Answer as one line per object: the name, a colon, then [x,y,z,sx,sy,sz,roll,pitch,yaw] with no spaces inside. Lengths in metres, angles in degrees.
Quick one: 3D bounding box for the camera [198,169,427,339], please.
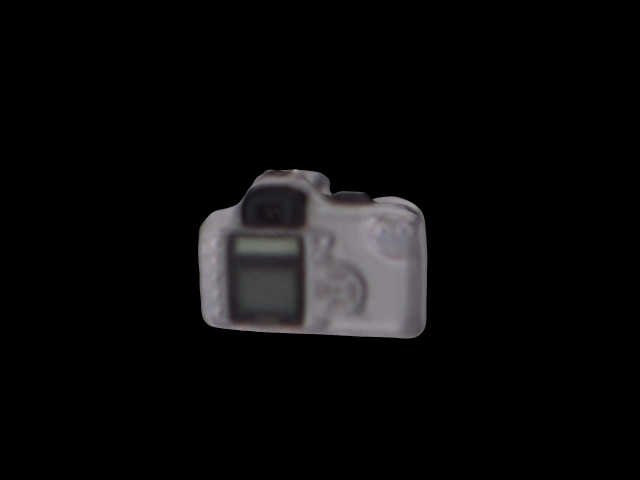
camera: [0.004,0.001,0.400,0.143,0.101,0.137,1,7,12]
